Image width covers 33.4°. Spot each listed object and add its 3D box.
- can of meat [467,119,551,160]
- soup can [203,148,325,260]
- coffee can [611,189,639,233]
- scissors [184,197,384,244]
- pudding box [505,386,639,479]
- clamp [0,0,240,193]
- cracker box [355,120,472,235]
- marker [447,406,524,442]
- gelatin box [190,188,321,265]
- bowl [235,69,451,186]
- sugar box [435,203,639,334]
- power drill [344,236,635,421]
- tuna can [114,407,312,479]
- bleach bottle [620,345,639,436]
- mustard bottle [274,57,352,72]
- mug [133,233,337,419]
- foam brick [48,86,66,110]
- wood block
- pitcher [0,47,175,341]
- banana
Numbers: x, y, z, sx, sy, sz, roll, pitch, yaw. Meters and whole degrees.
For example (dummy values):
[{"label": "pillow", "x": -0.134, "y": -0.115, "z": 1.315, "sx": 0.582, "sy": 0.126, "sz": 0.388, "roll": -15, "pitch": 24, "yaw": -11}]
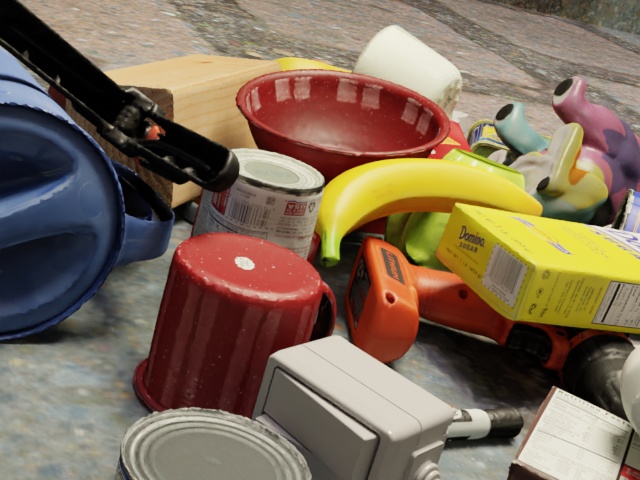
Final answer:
[{"label": "can of meat", "x": 0.204, "y": -0.084, "z": 1.140, "sx": 0.102, "sy": 0.057, "sz": 0.084, "roll": 17, "pitch": 22, "yaw": 5}, {"label": "soup can", "x": -0.041, "y": 0.002, "z": 0.667, "sx": 0.068, "sy": 0.102, "sz": 0.068, "roll": 13, "pitch": 20, "yaw": -5}, {"label": "coffee can", "x": 0.295, "y": 0.030, "z": 0.842, "sx": 0.140, "sy": 0.103, "sz": 0.102, "roll": 20, "pitch": 21, "yaw": 11}, {"label": "scissors", "x": -0.005, "y": 0.001, "z": 0.820, "sx": 0.201, "sy": 0.016, "sz": 0.096, "roll": 12, "pitch": 21, "yaw": -9}, {"label": "pudding box", "x": 0.149, "y": 0.129, "z": 0.568, "sx": 0.090, "sy": 0.039, "sz": 0.113, "roll": 23, "pitch": 19, "yaw": 17}, {"label": "clamp", "x": -0.124, "y": -0.079, "z": 0.652, "sx": 0.164, "sy": 0.036, "sz": 0.210, "roll": 37, "pitch": -5, "yaw": -6}, {"label": "cracker box", "x": 0.055, "y": -0.069, "z": 0.969, "sx": 0.164, "sy": 0.072, "sz": 0.213, "roll": 14, "pitch": 21, "yaw": -5}, {"label": "marker", "x": 0.066, "y": 0.104, "z": 0.598, "sx": 0.120, "sy": 0.020, "sz": 0.020, "roll": 3, "pitch": 24, "yaw": -31}, {"label": "gelatin box", "x": -0.042, "y": -0.007, "z": 0.733, "sx": 0.089, "sy": 0.073, "sz": 0.030, "roll": 5, "pitch": 23, "yaw": -28}, {"label": "bowl", "x": 0.015, "y": -0.075, "z": 0.805, "sx": 0.162, "sy": 0.055, "sz": 0.162, "roll": 6, "pitch": 29, "yaw": -4}, {"label": "sugar box", "x": 0.174, "y": 0.021, "z": 0.698, "sx": 0.175, "sy": 0.048, "sz": 0.093, "roll": 5, "pitch": 24, "yaw": -30}, {"label": "power drill", "x": 0.115, "y": 0.063, "z": 0.695, "sx": 0.187, "sy": 0.057, "sz": 0.184, "roll": 14, "pitch": 20, "yaw": -12}, {"label": "tuna can", "x": -0.049, "y": 0.111, "z": 0.473, "sx": 0.086, "sy": 0.034, "sz": 0.086, "roll": 14, "pitch": 20, "yaw": -5}, {"label": "bleach bottle", "x": 0.238, "y": 0.094, "z": 0.608, "sx": 0.103, "sy": 0.068, "sz": 0.250, "roll": 44, "pitch": 21, "yaw": 28}, {"label": "mustard bottle", "x": -0.006, "y": -0.143, "z": 1.093, "sx": 0.191, "sy": 0.096, "sz": 0.058, "roll": 12, "pitch": 63, "yaw": -7}, {"label": "mug", "x": -0.037, "y": 0.048, "z": 0.578, "sx": 0.117, "sy": 0.081, "sz": 0.093, "roll": -2, "pitch": 26, "yaw": -39}, {"label": "foam brick", "x": -0.190, "y": -0.108, "z": 0.916, "sx": 0.078, "sy": 0.051, "sz": 0.053, "roll": 21, "pitch": 20, "yaw": 14}, {"label": "wood block", "x": -0.111, "y": -0.095, "z": 0.867, "sx": 0.091, "sy": 0.090, "sz": 0.205, "roll": 9, "pitch": 17, "yaw": 19}, {"label": "pitcher", "x": -0.200, "y": -0.047, "z": 0.653, "sx": 0.145, "sy": 0.149, "sz": 0.243, "roll": -35, "pitch": 31, "yaw": -6}, {"label": "banana", "x": 0.065, "y": -0.025, "z": 0.722, "sx": 0.197, "sy": 0.037, "sz": 0.070, "roll": -12, "pitch": 70, "yaw": -34}]
